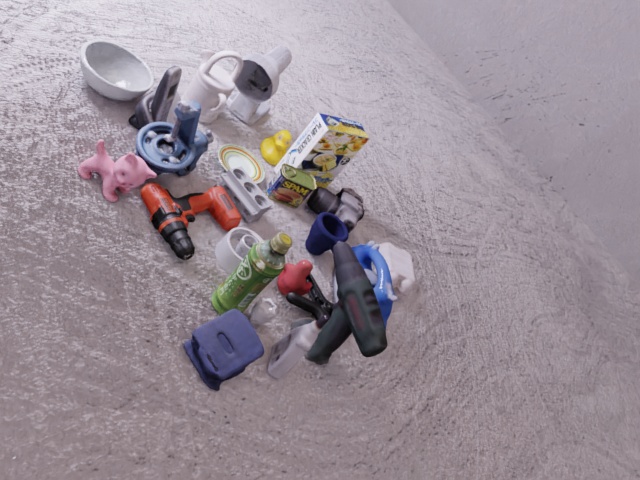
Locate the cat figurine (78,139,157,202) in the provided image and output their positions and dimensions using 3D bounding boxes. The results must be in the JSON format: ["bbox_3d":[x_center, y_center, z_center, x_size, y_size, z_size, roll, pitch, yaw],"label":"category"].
[{"bbox_3d":[-0.387,-0.140,1.109,0.128,0.117,0.067,41,35,-4],"label":"cat figurine"}]

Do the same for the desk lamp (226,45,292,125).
[{"bbox_3d":[-0.165,-0.421,1.538,0.118,0.213,0.203,40,35,-6],"label":"desk lamp"}]

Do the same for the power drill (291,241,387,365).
[{"bbox_3d":[0.036,0.148,1.156,0.076,0.208,0.229,-3,56,-47],"label":"power drill"}]

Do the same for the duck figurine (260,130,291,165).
[{"bbox_3d":[-0.109,-0.261,1.542,0.078,0.086,0.104,30,37,-19],"label":"duck figurine"}]

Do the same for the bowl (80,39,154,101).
[{"bbox_3d":[-0.470,-0.372,1.304,0.168,0.074,0.167,27,38,-23],"label":"bowl"}]

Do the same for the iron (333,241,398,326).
[{"bbox_3d":[0.113,0.085,1.358,0.119,0.141,0.258,19,42,-31],"label":"iron"}]

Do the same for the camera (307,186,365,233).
[{"bbox_3d":[0.044,-0.095,1.510,0.137,0.100,0.143,34,36,-14],"label":"camera"}]

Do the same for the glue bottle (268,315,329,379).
[{"bbox_3d":[-0.036,0.190,1.072,0.037,0.173,0.078,32,36,-16],"label":"glue bottle"}]

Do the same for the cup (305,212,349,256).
[{"bbox_3d":[0.013,0.005,1.380,0.092,0.094,0.117,9,48,-40],"label":"cup"}]

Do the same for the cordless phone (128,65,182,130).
[{"bbox_3d":[-0.337,-0.320,1.287,0.094,0.184,0.147,37,35,-10],"label":"cordless phone"}]

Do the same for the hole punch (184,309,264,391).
[{"bbox_3d":[-0.168,0.192,1.010,0.101,0.091,0.108,-18,67,-52],"label":"hole punch"}]

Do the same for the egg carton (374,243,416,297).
[{"bbox_3d":[0.194,0.078,1.508,0.107,0.069,0.150,25,39,-25],"label":"egg carton"}]

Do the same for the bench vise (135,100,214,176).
[{"bbox_3d":[-0.296,-0.223,1.197,0.122,0.219,0.207,38,35,-8],"label":"bench vise"}]

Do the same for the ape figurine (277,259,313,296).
[{"bbox_3d":[-0.047,0.077,1.248,0.076,0.092,0.077,-14,64,-51],"label":"ape figurine"}]

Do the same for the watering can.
[{"bbox_3d":[-0.267,-0.402,1.433,0.173,0.193,0.101,51,35,10],"label":"watering can"}]
